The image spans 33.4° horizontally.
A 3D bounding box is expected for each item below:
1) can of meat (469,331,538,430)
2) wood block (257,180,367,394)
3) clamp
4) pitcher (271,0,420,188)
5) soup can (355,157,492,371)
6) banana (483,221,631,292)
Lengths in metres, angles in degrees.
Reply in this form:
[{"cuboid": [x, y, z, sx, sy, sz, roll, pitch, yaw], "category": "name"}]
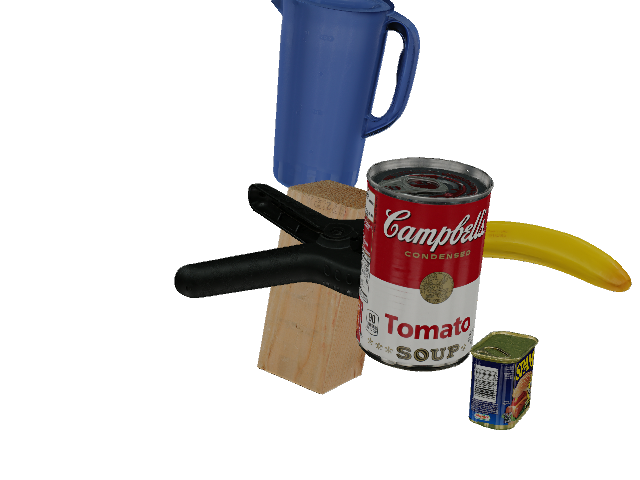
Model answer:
[{"cuboid": [0.204, 0.156, 1.196, 0.058, 0.084, 0.101, 8, 13, 26], "category": "can of meat"}, {"cuboid": [0.006, 0.047, 1.160, 0.090, 0.206, 0.090, 19, 18, 27], "category": "wood block"}, {"cuboid": [0.010, 0.003, 0.826, 0.210, 0.036, 0.164, 4, 30, 10], "category": "clamp"}, {"cuboid": [0.017, -0.180, 1.295, 0.144, 0.243, 0.149, -5, 28, -25], "category": "pitcher"}, {"cuboid": [0.056, 0.012, 0.591, 0.068, 0.102, 0.068, 3, 22, -1], "category": "soup can"}, {"cuboid": [0.204, 0.013, 1.037, 0.198, 0.037, 0.069, 8, 47, 22], "category": "banana"}]
